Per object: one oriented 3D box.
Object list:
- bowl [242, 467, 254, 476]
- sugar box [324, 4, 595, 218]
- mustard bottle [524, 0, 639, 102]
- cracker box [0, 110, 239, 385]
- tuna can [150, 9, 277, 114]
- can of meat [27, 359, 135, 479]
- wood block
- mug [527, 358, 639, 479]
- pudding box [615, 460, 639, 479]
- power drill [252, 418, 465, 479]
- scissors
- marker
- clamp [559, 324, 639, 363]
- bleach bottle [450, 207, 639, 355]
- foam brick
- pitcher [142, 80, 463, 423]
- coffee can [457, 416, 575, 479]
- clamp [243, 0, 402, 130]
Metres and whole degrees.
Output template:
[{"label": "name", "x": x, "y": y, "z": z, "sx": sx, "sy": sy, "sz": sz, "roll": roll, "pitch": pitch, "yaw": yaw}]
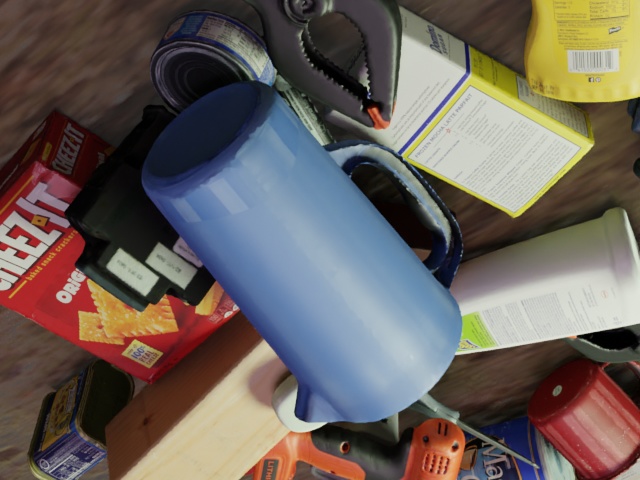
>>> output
[{"label": "bowl", "x": -0.087, "y": 0.186, "z": 1.059, "sx": 0.162, "sy": 0.055, "sz": 0.162, "roll": 2, "pitch": 135, "yaw": 2}, {"label": "sugar box", "x": 0.101, "y": -0.091, "z": 0.779, "sx": 0.176, "sy": 0.048, "sz": 0.093, "roll": 28, "pitch": 130, "yaw": -17}, {"label": "mustard bottle", "x": 0.173, "y": -0.178, "z": 0.677, "sx": 0.096, "sy": 0.058, "sz": 0.191, "roll": 3, "pitch": 136, "yaw": 20}, {"label": "cracker box", "x": -0.177, "y": 0.016, "z": 0.884, "sx": 0.213, "sy": 0.072, "sz": 0.164, "roll": 33, "pitch": 127, "yaw": -25}, {"label": "tuna can", "x": -0.076, "y": -0.119, "z": 0.755, "sx": 0.086, "sy": 0.033, "sz": 0.086, "roll": 14, "pitch": 143, "yaw": 11}, {"label": "can of meat", "x": -0.228, "y": 0.174, "z": 1.025, "sx": 0.057, "sy": 0.102, "sz": 0.084, "roll": 35, "pitch": 125, "yaw": -26}, {"label": "wood block", "x": -0.087, "y": 0.143, "z": 0.942, "sx": 0.206, "sy": 0.091, "sz": 0.090, "roll": -44, "pitch": 120, "yaw": 11}, {"label": "mug", "x": 0.254, "y": 0.155, "z": 0.983, "sx": 0.117, "sy": 0.093, "sz": 0.081, "roll": -46, "pitch": 100, "yaw": -6}, {"label": "pudding box", "x": 0.311, "y": 0.194, "z": 1.014, "sx": 0.114, "sy": 0.089, "sz": 0.039, "roll": -41, "pitch": 82, "yaw": 33}, {"label": "power drill", "x": 0.031, "y": 0.231, "z": 0.996, "sx": 0.187, "sy": 0.057, "sz": 0.184, "roll": 11, "pitch": 118, "yaw": 3}, {"label": "scissors", "x": 0.110, "y": 0.152, "z": 0.974, "sx": 0.202, "sy": 0.016, "sz": 0.096, "roll": 23, "pitch": 158, "yaw": 17}, {"label": "marker", "x": -0.016, "y": -0.103, "z": 0.793, "sx": 0.020, "sy": 0.020, "sz": 0.121, "roll": -17, "pitch": 131, "yaw": 20}, {"label": "clamp", "x": 0.293, "y": 0.089, "z": 0.949, "sx": 0.171, "sy": 0.039, "sz": 0.120, "roll": 2, "pitch": 129, "yaw": 7}, {"label": "bleach bottle", "x": 0.145, "y": 0.050, "z": 0.904, "sx": 0.251, "sy": 0.068, "sz": 0.102, "roll": -15, "pitch": 134, "yaw": 20}, {"label": "foam brick", "x": 0.070, "y": 0.007, "z": 0.873, "sx": 0.078, "sy": 0.051, "sz": 0.053, "roll": 7, "pitch": 134, "yaw": -3}, {"label": "pitcher", "x": -0.005, "y": 0.001, "z": 0.752, "sx": 0.145, "sy": 0.149, "sz": 0.242, "roll": -21, "pitch": 126, "yaw": 26}, {"label": "coffee can", "x": 0.170, "y": 0.235, "z": 1.056, "sx": 0.140, "sy": 0.102, "sz": 0.102, "roll": -19, "pitch": 131, "yaw": 21}, {"label": "clamp", "x": -0.002, "y": -0.167, "z": 0.689, "sx": 0.165, "sy": 0.036, "sz": 0.210, "roll": -31, "pitch": 109, "yaw": 28}]
